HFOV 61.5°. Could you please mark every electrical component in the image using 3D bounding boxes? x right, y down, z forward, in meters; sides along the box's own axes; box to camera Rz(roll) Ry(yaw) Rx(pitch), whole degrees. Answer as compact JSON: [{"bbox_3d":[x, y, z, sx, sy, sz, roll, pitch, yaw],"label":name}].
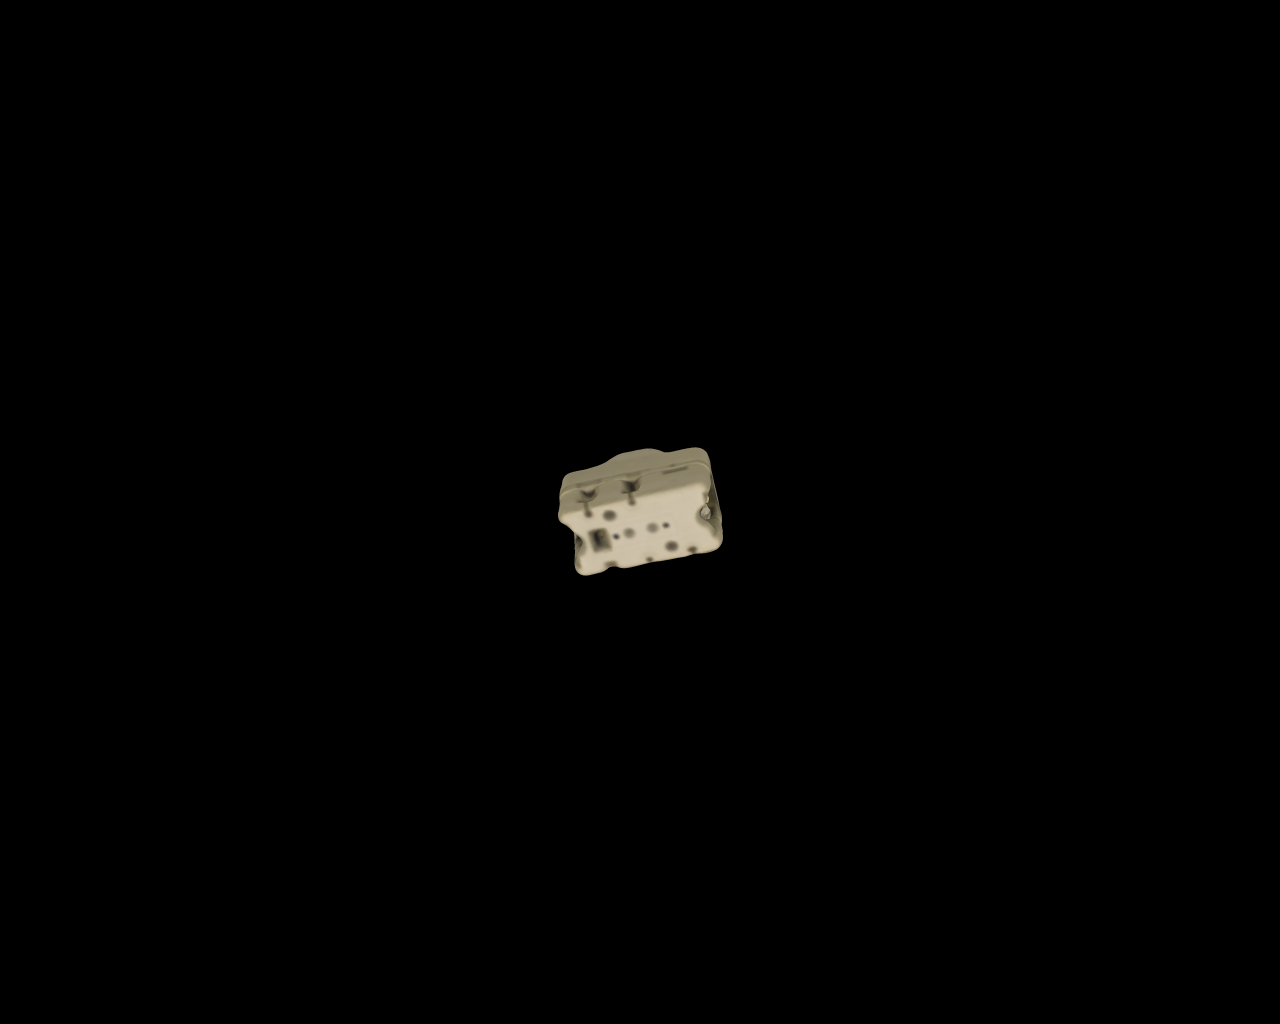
[{"bbox_3d":[0.001,-0.003,0.650,0.089,0.050,0.056,-11,30,7],"label":"electrical component"}]
